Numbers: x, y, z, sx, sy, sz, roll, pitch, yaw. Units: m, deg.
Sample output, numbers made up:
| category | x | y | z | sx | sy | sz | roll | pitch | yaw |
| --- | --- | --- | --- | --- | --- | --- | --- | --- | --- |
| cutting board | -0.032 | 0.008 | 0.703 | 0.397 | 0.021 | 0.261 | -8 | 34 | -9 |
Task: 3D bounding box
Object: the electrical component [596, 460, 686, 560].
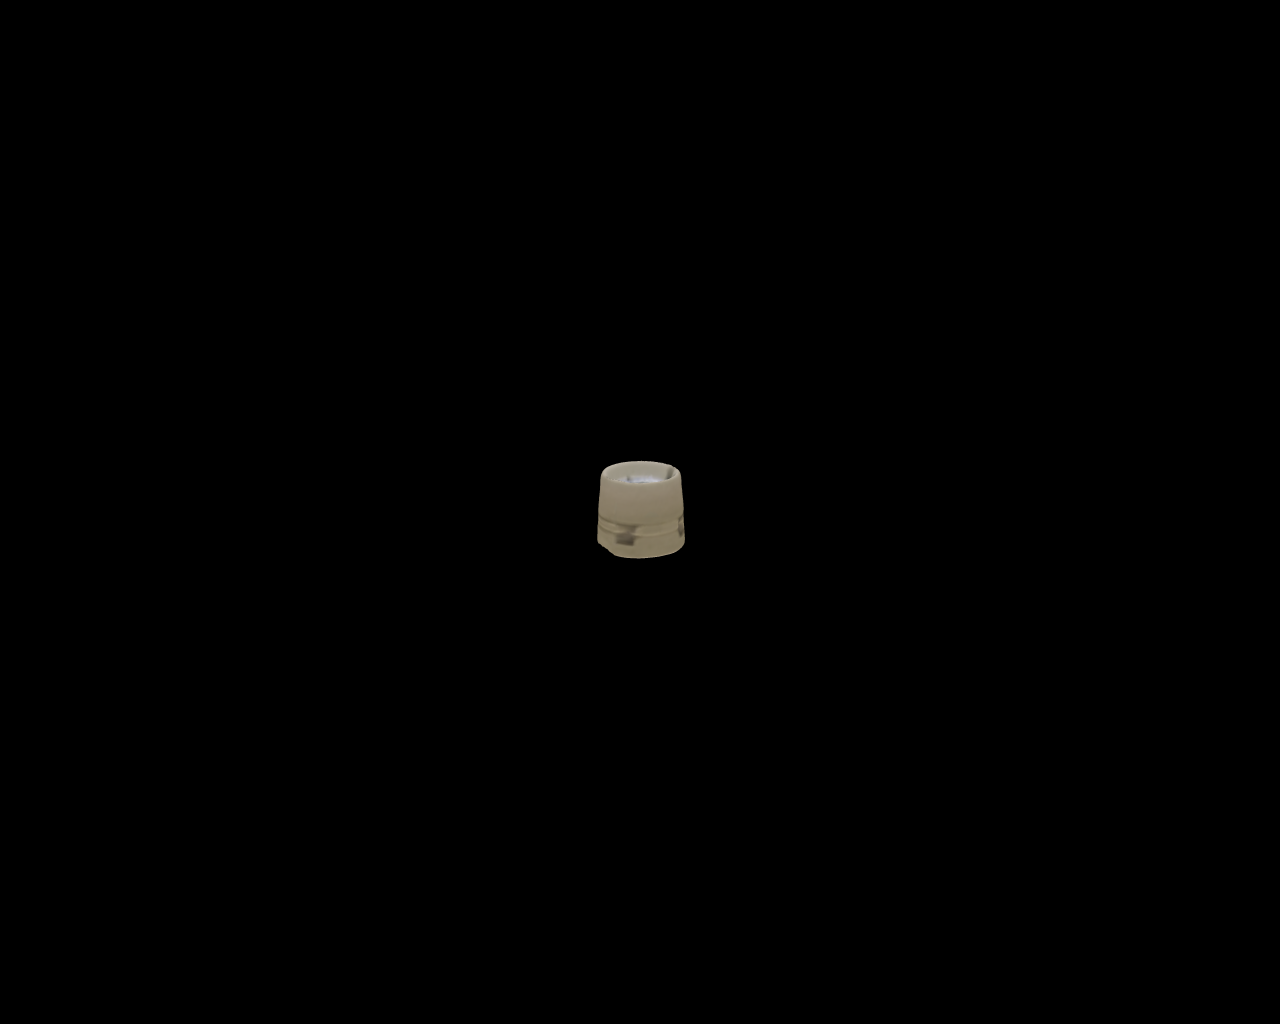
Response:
| category | x | y | z | sx | sy | sz | roll | pitch | yaw |
| --- | --- | --- | --- | --- | --- | --- | --- | --- | --- |
| electrical component | 0.001 | -0.003 | 0.650 | 0.055 | 0.047 | 0.055 | 0 | 19 | 0 |
